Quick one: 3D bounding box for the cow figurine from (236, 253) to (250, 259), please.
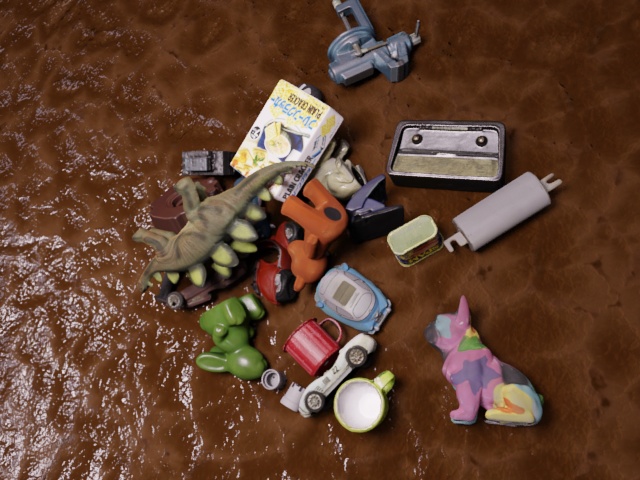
[{"bbox_3d":[-0.248,0.002,1.214,0.168,0.098,0.068,0,79,22],"label":"cow figurine"}]

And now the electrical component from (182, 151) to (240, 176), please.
[{"bbox_3d":[-0.253,-0.178,1.251,0.115,0.134,0.058,1,97,23],"label":"electrical component"}]

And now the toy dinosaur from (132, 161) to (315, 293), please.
[{"bbox_3d":[-0.217,-0.031,1.087,0.471,0.105,0.198,-44,87,18],"label":"toy dinosaur"}]

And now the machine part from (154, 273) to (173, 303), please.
[{"bbox_3d":[-0.344,0.079,1.244,0.084,0.039,0.138,14,85,60],"label":"machine part"}]

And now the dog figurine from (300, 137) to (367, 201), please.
[{"bbox_3d":[-0.007,-0.119,1.176,0.190,0.121,0.172,-34,61,23],"label":"dog figurine"}]

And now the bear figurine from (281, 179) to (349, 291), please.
[{"bbox_3d":[-0.023,-0.002,1.066,0.132,0.195,0.120,40,46,8],"label":"bear figurine"}]

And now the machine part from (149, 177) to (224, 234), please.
[{"bbox_3d":[-0.305,-0.080,1.237,0.179,0.056,0.179,-14,35,10],"label":"machine part"}]

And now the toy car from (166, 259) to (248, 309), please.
[{"bbox_3d":[-0.247,0.103,1.183,0.202,0.089,0.053,-31,84,9],"label":"toy car"}]

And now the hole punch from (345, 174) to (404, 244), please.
[{"bbox_3d":[0.102,-0.061,1.091,0.116,0.142,0.092,-19,69,-1],"label":"hole punch"}]

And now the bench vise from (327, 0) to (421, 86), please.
[{"bbox_3d":[0.104,-0.463,1.224,0.224,0.128,0.240,-27,73,12],"label":"bench vise"}]

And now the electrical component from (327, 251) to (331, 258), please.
[{"bbox_3d":[-0.002,-0.004,1.166,0.063,0.021,0.094,-48,64,0],"label":"electrical component"}]

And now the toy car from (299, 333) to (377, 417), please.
[{"bbox_3d":[0.034,0.263,1.038,0.201,0.073,0.056,-47,67,1],"label":"toy car"}]

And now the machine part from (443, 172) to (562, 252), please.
[{"bbox_3d":[0.345,-0.053,1.026,0.243,0.079,0.079,-33,65,9],"label":"machine part"}]

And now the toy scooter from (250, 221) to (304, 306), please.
[{"bbox_3d":[-0.108,0.048,1.160,0.135,0.075,0.184,1,75,25],"label":"toy scooter"}]

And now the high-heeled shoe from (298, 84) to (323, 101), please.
[{"bbox_3d":[-0.093,-0.263,1.257,0.249,0.086,0.145,-34,58,6],"label":"high-heeled shoe"}]

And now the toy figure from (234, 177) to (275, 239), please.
[{"bbox_3d":[-0.155,-0.070,1.227,0.064,0.058,0.154,-47,58,44],"label":"toy figure"}]

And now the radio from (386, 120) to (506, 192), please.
[{"bbox_3d":[0.261,-0.173,1.096,0.230,0.073,0.131,7,75,21],"label":"radio"}]

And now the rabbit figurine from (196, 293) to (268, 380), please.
[{"bbox_3d":[-0.181,0.217,1.113,0.159,0.121,0.170,-28,81,14],"label":"rabbit figurine"}]

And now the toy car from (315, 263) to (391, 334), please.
[{"bbox_3d":[0.055,0.114,1.064,0.162,0.102,0.109,34,87,28],"label":"toy car"}]

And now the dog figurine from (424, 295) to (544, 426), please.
[{"bbox_3d":[0.284,0.211,0.948,0.192,0.108,0.219,-6,69,19],"label":"dog figurine"}]
